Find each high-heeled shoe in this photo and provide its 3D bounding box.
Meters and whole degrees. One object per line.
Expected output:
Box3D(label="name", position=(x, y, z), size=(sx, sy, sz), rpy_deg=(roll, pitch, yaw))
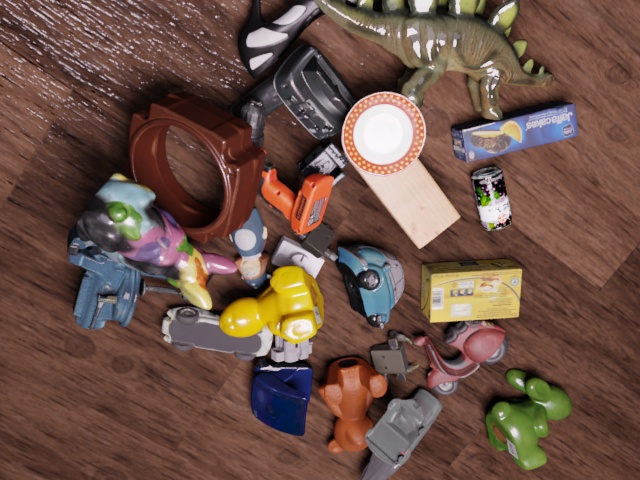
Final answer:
Box3D(label="high-heeled shoe", position=(-0.007, -0.333, 0.854), size=(0.249, 0.086, 0.145), rpy_deg=(-1, 108, 0))

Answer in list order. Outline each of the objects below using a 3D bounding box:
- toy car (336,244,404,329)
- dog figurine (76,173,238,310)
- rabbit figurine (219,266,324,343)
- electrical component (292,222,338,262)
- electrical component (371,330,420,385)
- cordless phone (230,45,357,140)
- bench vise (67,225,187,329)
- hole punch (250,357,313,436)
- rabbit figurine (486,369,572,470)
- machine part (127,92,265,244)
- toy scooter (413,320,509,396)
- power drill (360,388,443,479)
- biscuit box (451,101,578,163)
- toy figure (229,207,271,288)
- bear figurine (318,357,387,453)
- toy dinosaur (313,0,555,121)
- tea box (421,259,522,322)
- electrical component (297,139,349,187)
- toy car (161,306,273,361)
Box3D(label="toy car", position=(0.101, 0.072, 0.960), size=(0.103, 0.109, 0.161), rpy_deg=(-27, 115, -15))
Box3D(label="dog figurine", position=(-0.230, 0.011, 0.795), size=(0.219, 0.191, 0.108), rpy_deg=(33, 71, -9))
Box3D(label="rabbit figurine", position=(-0.086, 0.113, 0.918), size=(0.173, 0.162, 0.121), rpy_deg=(-18, 92, 6))
Box3D(label="electrical component", position=(-0.002, -0.003, 0.952), size=(0.094, 0.063, 0.021), rpy_deg=(37, 141, -4))
Box3D(label="electrical component", position=(0.143, 0.227, 1.035), size=(0.078, 0.045, 0.102), rpy_deg=(-13, 105, 29))
Box3D(label="cordless phone", position=(-0.044, -0.214, 0.888), size=(0.184, 0.089, 0.146), rpy_deg=(-28, 131, 24))
Box3D(label="bench vise", position=(-0.309, 0.055, 0.917), size=(0.240, 0.129, 0.223), rpy_deg=(13, 94, -29))
Box3D(label="hole punch", position=(-0.072, 0.295, 0.999), size=(0.116, 0.092, 0.142), rpy_deg=(3, 124, -3))
Box3D(label="rabbit figurine", position=(0.416, 0.334, 1.066), size=(0.170, 0.121, 0.159), rpy_deg=(-25, 99, -17))
Box3D(label="machine part", position=(-0.199, -0.109, 0.839), size=(0.201, 0.087, 0.201), rpy_deg=(29, 125, 12))
Box3D(label="toy scooter", position=(0.257, 0.204, 1.022), size=(0.184, 0.075, 0.135), rpy_deg=(-43, 103, 12))
Box3D(label="power drill", position=(0.140, 0.373, 0.991), size=(0.086, 0.207, 0.232), rpy_deg=(35, 79, 29))
Box3D(label="biscuit box", position=(0.335, -0.188, 0.928), size=(0.203, 0.063, 0.059), rpy_deg=(-14, 107, -1))
Box3D(label="toy figure", position=(-0.125, 0.018, 0.950), size=(0.064, 0.058, 0.154), rpy_deg=(5, 111, 34))
Box3D(label="bear figurine", position=(0.062, 0.327, 1.011), size=(0.120, 0.132, 0.195), rpy_deg=(-6, 99, -7))
Box3D(label="toy dinosaur", position=(0.179, -0.309, 0.837), size=(0.471, 0.105, 0.198), rpy_deg=(6, 115, -17))
Box3D(label="tea box", position=(0.278, 0.092, 0.995), size=(0.170, 0.068, 0.098), rpy_deg=(-2, 106, -5))
Box3D(label="electrical component", position=(0.006, -0.122, 0.889), size=(0.075, 0.119, 0.047), rpy_deg=(-42, 107, 9))
Box3D(label="toy car", position=(-0.188, 0.170, 0.985), size=(0.202, 0.056, 0.073), rpy_deg=(11, 110, -7))
